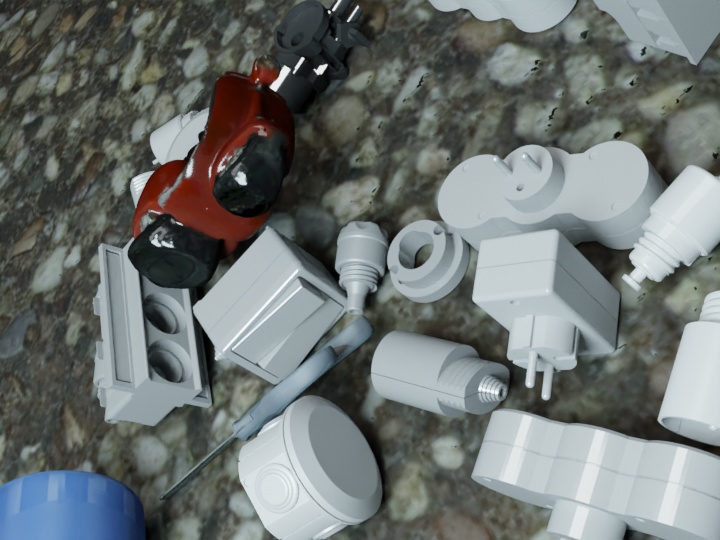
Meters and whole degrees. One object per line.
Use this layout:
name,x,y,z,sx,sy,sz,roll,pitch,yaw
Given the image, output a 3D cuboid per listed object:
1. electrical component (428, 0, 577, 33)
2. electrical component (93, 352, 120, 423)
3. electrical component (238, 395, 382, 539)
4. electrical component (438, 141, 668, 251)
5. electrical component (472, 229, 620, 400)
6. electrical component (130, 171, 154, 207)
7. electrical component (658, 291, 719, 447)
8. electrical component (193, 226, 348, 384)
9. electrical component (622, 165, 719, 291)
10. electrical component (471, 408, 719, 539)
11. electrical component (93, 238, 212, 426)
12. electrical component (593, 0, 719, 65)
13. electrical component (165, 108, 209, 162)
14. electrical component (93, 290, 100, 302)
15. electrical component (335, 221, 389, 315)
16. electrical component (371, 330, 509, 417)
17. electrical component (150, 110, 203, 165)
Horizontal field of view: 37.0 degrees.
electrical component,0.082,-0.217,0.755,0.138,0.074,0.052,28,84,45
electrical component,-0.185,0.086,0.815,0.035,0.035,0.061,-20,56,29
electrical component,-0.028,0.119,0.638,0.051,0.080,0.080,-35,47,24
electrical component,0.105,-0.049,0.635,0.138,0.074,0.052,-2,64,38
electrical component,0.101,0.032,0.583,0.047,0.083,0.075,-8,60,36
electrical component,-0.159,-0.050,0.870,0.043,0.043,0.081,-38,47,14
electrical component,0.182,0.044,0.539,0.043,0.043,0.081,7,69,41
electrical component,-0.062,0.032,0.729,0.096,0.062,0.061,-47,45,6
electrical component,0.174,-0.021,0.587,0.078,0.040,0.040,-49,45,5
electrical component,0.116,0.120,0.539,0.138,0.052,0.073,7,69,41
electrical component,-0.157,0.047,0.787,0.063,0.079,0.121,-42,46,34
electrical component,0.164,-0.218,0.610,0.060,0.186,0.105,33,87,45
electrical component,-0.111,-0.085,0.846,0.080,0.051,0.080,-20,54,29
electrical component,-0.188,0.013,0.859,0.040,0.040,0.046,20,83,44
electrical component,0.000,0.000,0.718,0.035,0.035,0.061,-10,61,34
electrical component,0.051,0.063,0.632,0.081,0.043,0.043,11,72,42
electrical component,-0.138,-0.112,0.893,0.078,0.040,0.040,-28,50,23
